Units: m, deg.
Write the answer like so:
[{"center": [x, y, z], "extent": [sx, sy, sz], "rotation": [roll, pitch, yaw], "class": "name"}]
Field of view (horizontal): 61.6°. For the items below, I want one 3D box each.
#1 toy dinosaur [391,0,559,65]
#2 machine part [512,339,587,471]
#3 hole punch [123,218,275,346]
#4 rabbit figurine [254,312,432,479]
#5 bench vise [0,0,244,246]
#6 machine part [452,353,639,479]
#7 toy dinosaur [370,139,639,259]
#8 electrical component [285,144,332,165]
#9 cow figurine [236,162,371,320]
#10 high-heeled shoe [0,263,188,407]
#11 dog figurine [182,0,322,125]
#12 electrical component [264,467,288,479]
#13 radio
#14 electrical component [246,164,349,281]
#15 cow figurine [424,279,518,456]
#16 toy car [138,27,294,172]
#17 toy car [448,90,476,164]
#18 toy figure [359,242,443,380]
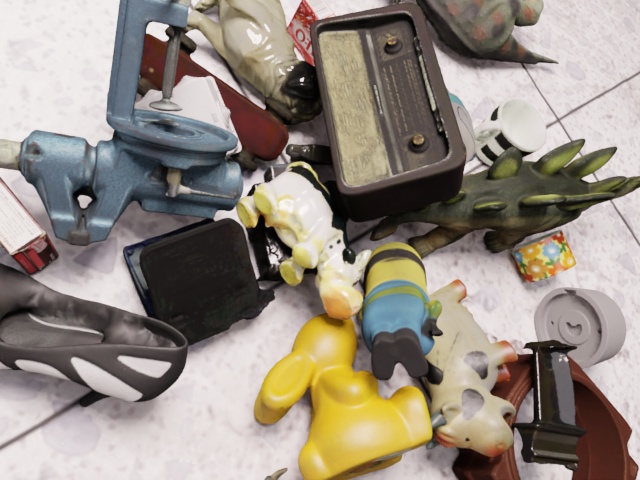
[{"center": [0.218, -0.358, 0.827], "extent": [0.404, 0.131, 0.192], "rotation": [38, 74, -13], "class": "toy dinosaur"}, {"center": [0.258, 0.180, 0.603], "extent": [0.084, 0.039, 0.139], "rotation": [14, 69, -13], "class": "machine part"}, {"center": [-0.133, 0.040, 0.560], "extent": [0.142, 0.092, 0.115], "rotation": [-22, 109, -31], "class": "hole punch"}, {"center": [0.011, 0.161, 0.573], "extent": [0.162, 0.121, 0.173], "rotation": [-7, 61, -16], "class": "rabbit figurine"}, {"center": [-0.169, -0.115, 0.487], "extent": [0.224, 0.129, 0.240], "rotation": [10, 110, -14], "class": "bench vise"}, {"center": [0.276, 0.255, 0.655], "extent": [0.201, 0.087, 0.201], "rotation": [-41, 92, -27], "class": "machine part"}, {"center": [0.275, -0.053, 0.696], "extent": [0.471, 0.198, 0.105], "rotation": [-12, 81, -25], "class": "toy dinosaur"}, {"center": [-0.007, -0.105, 0.666], "extent": [0.094, 0.063, 0.021], "rotation": [2, 96, -33], "class": "electrical component"}, {"center": [-0.002, 0.000, 0.569], "extent": [0.098, 0.068, 0.167], "rotation": [-39, 93, -39], "class": "cow figurine"}, {"center": [-0.234, 0.057, 0.463], "extent": [0.248, 0.145, 0.086], "rotation": [47, 26, -16], "class": "high-heeled shoe"}, {"center": [-0.060, -0.255, 0.689], "extent": [0.190, 0.121, 0.172], "rotation": [41, 54, -27], "class": "dog figurine"}, {"center": [-0.021, 0.276, 0.544], "extent": [0.102, 0.045, 0.078], "rotation": [10, 98, -18], "class": "electrical component"}, {"center": [0.070, -0.143, 0.584], "extent": [0.131, 0.073, 0.229], "rotation": [-11, 67, 5], "class": "radio"}, {"center": [-0.027, -0.023, 0.633], "extent": [0.115, 0.058, 0.134], "rotation": [-6, 76, -27], "class": "electrical component"}, {"center": [0.151, 0.148, 0.607], "extent": [0.127, 0.085, 0.195], "rotation": [-20, 50, -9], "class": "cow figurine"}, {"center": [-0.127, -0.164, 0.633], "extent": [0.202, 0.053, 0.089], "rotation": [33, 96, -8], "class": "toy car"}, {"center": [0.130, -0.116, 0.653], "extent": [0.162, 0.103, 0.109], "rotation": [-40, 117, -12], "class": "toy car"}, {"center": [0.083, 0.068, 0.568], "extent": [0.082, 0.089, 0.180], "rotation": [14, 23, 2], "class": "toy figure"}]
